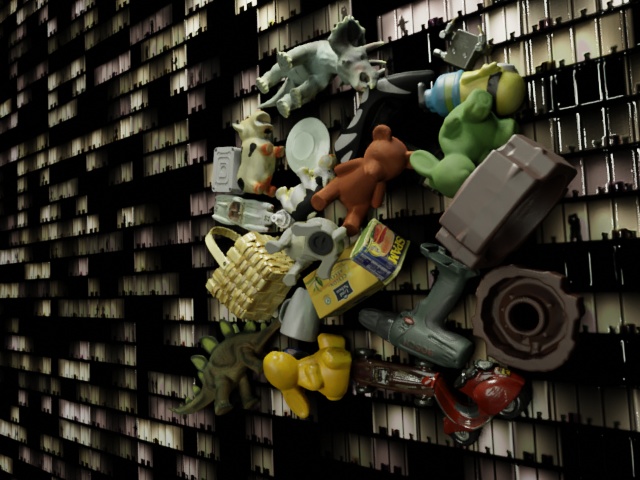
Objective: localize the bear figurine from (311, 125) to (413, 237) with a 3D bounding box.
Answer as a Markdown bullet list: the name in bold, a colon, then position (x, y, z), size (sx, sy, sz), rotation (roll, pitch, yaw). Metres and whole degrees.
- **bear figurine**: position (0.090, -0.112, 1.015), size (0.120, 0.132, 0.196), rotation (42, 147, -6)

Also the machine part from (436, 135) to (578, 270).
- **machine part**: position (0.284, -0.055, 0.825), size (0.087, 0.201, 0.201), rotation (48, 117, 26)

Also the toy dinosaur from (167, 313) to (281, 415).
- **toy dinosaur**: position (-0.226, 0.316, 1.302), size (0.471, 0.105, 0.199), rotation (-48, 53, 18)

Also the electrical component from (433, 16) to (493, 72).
- **electrical component**: position (0.255, -0.347, 0.961), size (0.102, 0.045, 0.078), rotation (45, 114, 32)

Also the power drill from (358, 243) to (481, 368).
- **power drill**: position (0.186, 0.112, 0.981), size (0.232, 0.086, 0.207), rotation (29, 103, 35)

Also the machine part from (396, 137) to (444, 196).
- **machine part**: position (0.188, -0.147, 1.016), size (0.139, 0.039, 0.084), rotation (38, 120, 32)

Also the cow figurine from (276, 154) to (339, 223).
- **cow figurine**: position (-0.013, -0.108, 1.158), size (0.167, 0.068, 0.098), rotation (-38, 71, 36)

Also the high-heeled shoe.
- **high-heeled shoe**: position (0.122, -0.225, 1.046), size (0.249, 0.086, 0.145), rotation (-15, 82, 43)

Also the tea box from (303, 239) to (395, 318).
- **tea box**: position (0.056, 0.080, 1.095), size (0.169, 0.068, 0.098), rotation (-39, 65, 31)

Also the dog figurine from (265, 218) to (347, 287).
- **dog figurine**: position (-0.005, -0.006, 1.090), size (0.172, 0.190, 0.121), rotation (-12, 106, 20)

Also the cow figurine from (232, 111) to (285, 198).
- **cow figurine**: position (-0.152, -0.206, 1.270), size (0.127, 0.085, 0.194), rotation (14, 99, 33)

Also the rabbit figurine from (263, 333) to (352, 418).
- **rabbit figurine**: position (-0.032, 0.268, 1.095), size (0.122, 0.173, 0.162), rotation (-113, 31, -62)

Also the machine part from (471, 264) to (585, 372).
- **machine part**: position (0.336, 0.124, 0.872), size (0.180, 0.056, 0.179), rotation (0, 89, 38)

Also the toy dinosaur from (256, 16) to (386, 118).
- **toy dinosaur**: position (-0.015, -0.354, 1.123), size (0.131, 0.192, 0.405), rotation (65, 163, -19)

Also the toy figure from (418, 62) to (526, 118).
- **toy figure**: position (0.262, -0.251, 0.931), size (0.180, 0.082, 0.089), rotation (-4, 105, 32)

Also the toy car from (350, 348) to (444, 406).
- **toy car**: position (0.140, 0.262, 1.032), size (0.202, 0.053, 0.089), rotation (2, 87, 41)

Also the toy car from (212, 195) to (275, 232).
- **toy car**: position (-0.186, -0.066, 1.306), size (0.202, 0.056, 0.073), rotation (14, 97, 39)

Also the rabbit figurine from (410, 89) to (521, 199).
- **rabbit figurine**: position (0.224, -0.140, 0.883), size (0.159, 0.121, 0.170), rotation (-14, 42, 50)

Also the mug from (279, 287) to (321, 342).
- **mug**: position (-0.041, 0.156, 1.172), size (0.110, 0.080, 0.107), rotation (17, 88, 49)

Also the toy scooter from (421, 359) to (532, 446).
- **toy scooter**: position (0.252, 0.259, 0.908), size (0.135, 0.075, 0.184), rotation (43, 122, 7)
